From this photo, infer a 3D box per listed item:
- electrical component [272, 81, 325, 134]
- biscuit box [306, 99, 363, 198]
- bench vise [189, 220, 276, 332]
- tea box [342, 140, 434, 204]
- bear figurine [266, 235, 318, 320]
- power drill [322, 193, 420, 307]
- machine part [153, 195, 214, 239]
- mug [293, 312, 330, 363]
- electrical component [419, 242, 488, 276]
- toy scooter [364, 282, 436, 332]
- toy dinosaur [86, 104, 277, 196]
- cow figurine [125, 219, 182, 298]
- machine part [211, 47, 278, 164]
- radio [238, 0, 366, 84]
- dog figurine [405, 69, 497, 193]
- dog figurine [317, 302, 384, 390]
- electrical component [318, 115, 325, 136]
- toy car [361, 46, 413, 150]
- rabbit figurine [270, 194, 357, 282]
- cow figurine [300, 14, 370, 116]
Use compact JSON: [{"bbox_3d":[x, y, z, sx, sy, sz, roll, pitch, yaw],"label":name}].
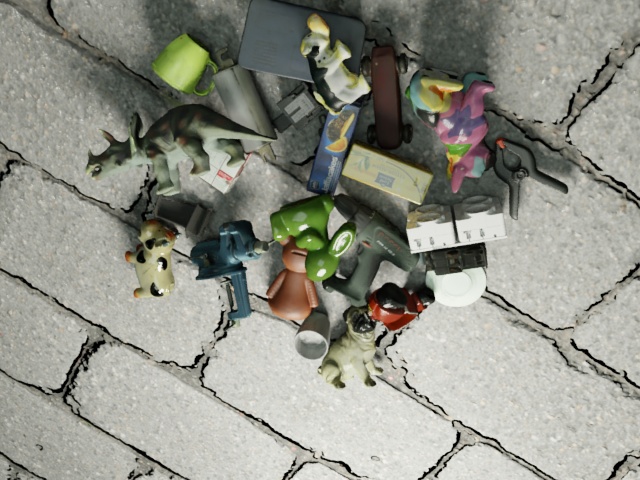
[{"bbox_3d":[-0.052,-0.263,1.099,0.119,0.048,0.074,-31,102,19],"label":"electrical component"},{"bbox_3d":[0.028,-0.188,1.082,0.063,0.059,0.202,17,119,0],"label":"biscuit box"},{"bbox_3d":[-0.193,0.079,1.218,0.224,0.129,0.240,-9,93,22],"label":"bench vise"},{"bbox_3d":[0.135,-0.138,1.082,0.170,0.098,0.068,21,106,3],"label":"tea box"},{"bbox_3d":[-0.056,0.077,1.218,0.120,0.132,0.195,8,94,-2],"label":"bear figurine"},{"bbox_3d":[0.086,0.030,1.183,0.232,0.086,0.207,30,107,-5],"label":"power drill"},{"bbox_3d":[-0.319,-0.055,1.232,0.139,0.039,0.084,21,83,9],"label":"machine part"},{"bbox_3d":[-0.011,0.227,1.261,0.081,0.107,0.109,7,118,10],"label":"mug"},{"bbox_3d":[0.275,0.023,1.116,0.134,0.115,0.058,-9,108,13],"label":"electrical component"},{"bbox_3d":[0.160,0.154,1.183,0.135,0.184,0.075,-46,54,34],"label":"toy scooter"},{"bbox_3d":[-0.285,-0.209,1.107,0.405,0.131,0.192,-20,94,19],"label":"toy dinosaur"},{"bbox_3d":[-0.389,0.045,1.274,0.127,0.085,0.194,2,110,17],"label":"cow figurine"},{"bbox_3d":[-0.154,-0.270,1.100,0.079,0.079,0.243,-19,108,18],"label":"machine part"},{"bbox_3d":[-0.032,-0.370,1.012,0.230,0.073,0.131,9,113,-8],"label":"radio"},{"bbox_3d":[0.250,-0.206,1.029,0.192,0.108,0.219,4,116,-2],"label":"dog figurine"},{"bbox_3d":[0.061,0.241,1.269,0.172,0.121,0.190,-9,97,11],"label":"dog figurine"},{"bbox_3d":[0.032,-0.219,1.115,0.063,0.021,0.093,-13,109,15],"label":"electrical component"},{"bbox_3d":[0.132,-0.276,1.054,0.089,0.053,0.201,2,117,22],"label":"toy car"},{"bbox_3d":[-0.002,-0.003,1.106,0.159,0.121,0.170,-17,101,10],"label":"rabbit figurine"},{"bbox_3d":[0.011,-0.312,0.963,0.098,0.068,0.167,-34,107,13],"label":"cow figurine"}]
